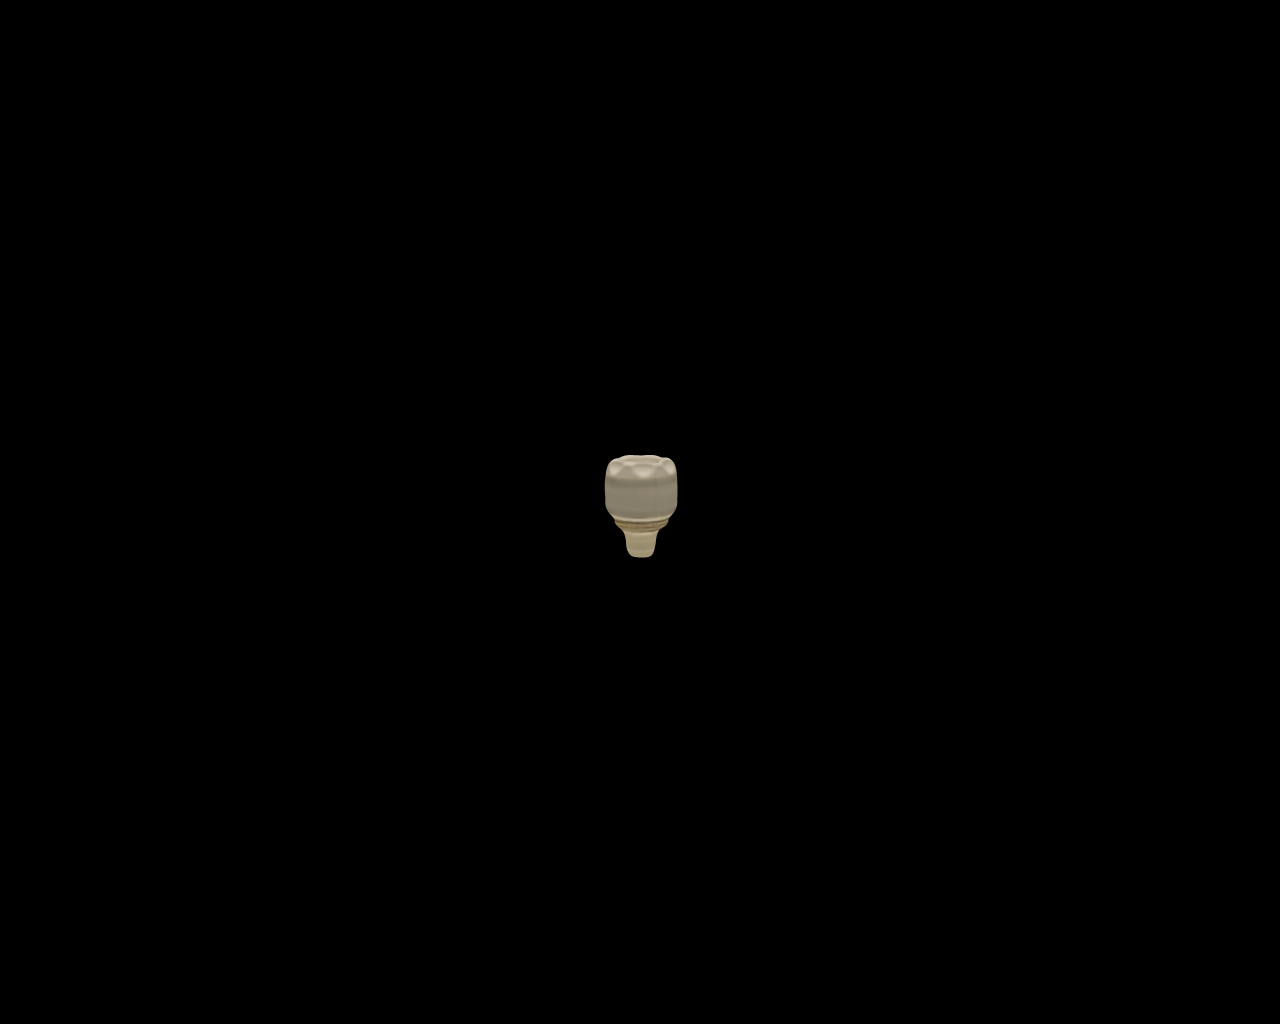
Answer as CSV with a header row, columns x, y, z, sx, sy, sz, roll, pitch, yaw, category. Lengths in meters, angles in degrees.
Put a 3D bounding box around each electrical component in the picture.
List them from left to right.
x,y,z,sx,sy,sz,roll,pitch,yaw,category
0.001,-0.003,0.650,0.043,0.062,0.043,0,12,0,electrical component
